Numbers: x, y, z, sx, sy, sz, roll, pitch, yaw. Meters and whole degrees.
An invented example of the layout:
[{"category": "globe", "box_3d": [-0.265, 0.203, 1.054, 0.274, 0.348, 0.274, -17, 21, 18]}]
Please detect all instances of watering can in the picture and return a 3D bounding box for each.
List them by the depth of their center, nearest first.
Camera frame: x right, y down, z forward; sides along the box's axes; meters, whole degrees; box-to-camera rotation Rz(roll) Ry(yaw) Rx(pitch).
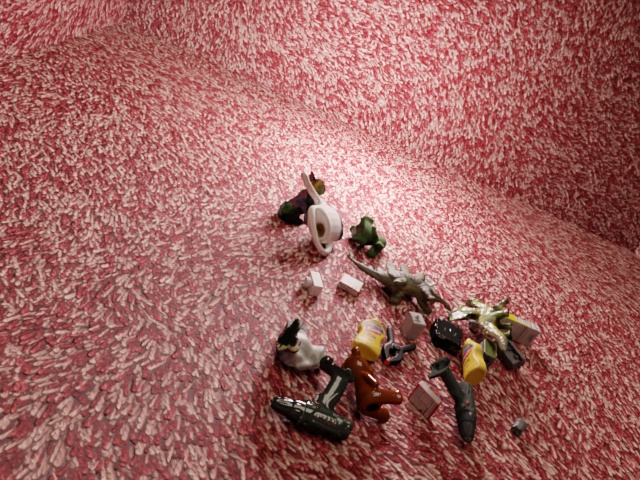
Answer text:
[{"category": "watering can", "box_3d": [0.006, -0.107, 2.131, 0.225, 0.103, 0.349, -1, 79, -65]}]

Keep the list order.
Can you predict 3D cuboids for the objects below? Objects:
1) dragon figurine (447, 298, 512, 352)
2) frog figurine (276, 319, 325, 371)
[{"category": "dragon figurine", "box_3d": [0.621, 0.318, 2.014, 0.242, 0.121, 0.415, -1, 15, 23]}, {"category": "frog figurine", "box_3d": [-0.054, 0.337, 1.549, 0.157, 0.122, 0.140, 52, 5, -33]}]
